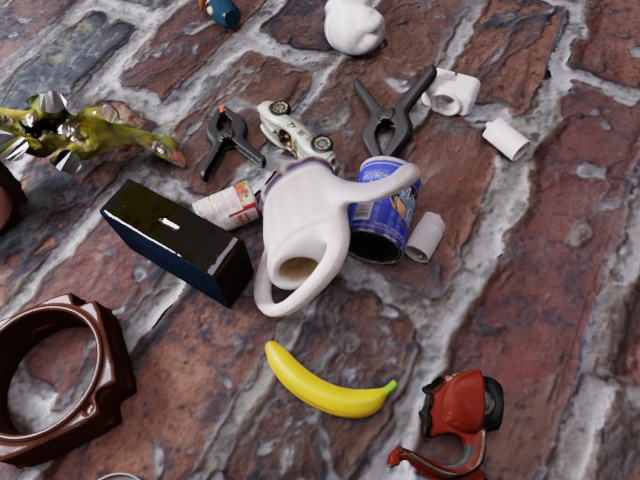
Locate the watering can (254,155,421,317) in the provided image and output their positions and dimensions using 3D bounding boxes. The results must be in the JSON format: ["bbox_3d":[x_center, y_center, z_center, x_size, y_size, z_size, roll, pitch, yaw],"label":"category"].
[{"bbox_3d":[0.002,-0.037,0.739,0.103,0.230,0.342,23,-53,-31],"label":"watering can"}]

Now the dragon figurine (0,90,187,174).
[{"bbox_3d":[-0.439,-0.195,0.901,0.410,0.121,0.245,14,9,-4],"label":"dragon figurine"}]

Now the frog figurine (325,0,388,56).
[{"bbox_3d":[0.069,-0.452,1.023,0.123,0.139,0.156,-36,-27,-13],"label":"frog figurine"}]
